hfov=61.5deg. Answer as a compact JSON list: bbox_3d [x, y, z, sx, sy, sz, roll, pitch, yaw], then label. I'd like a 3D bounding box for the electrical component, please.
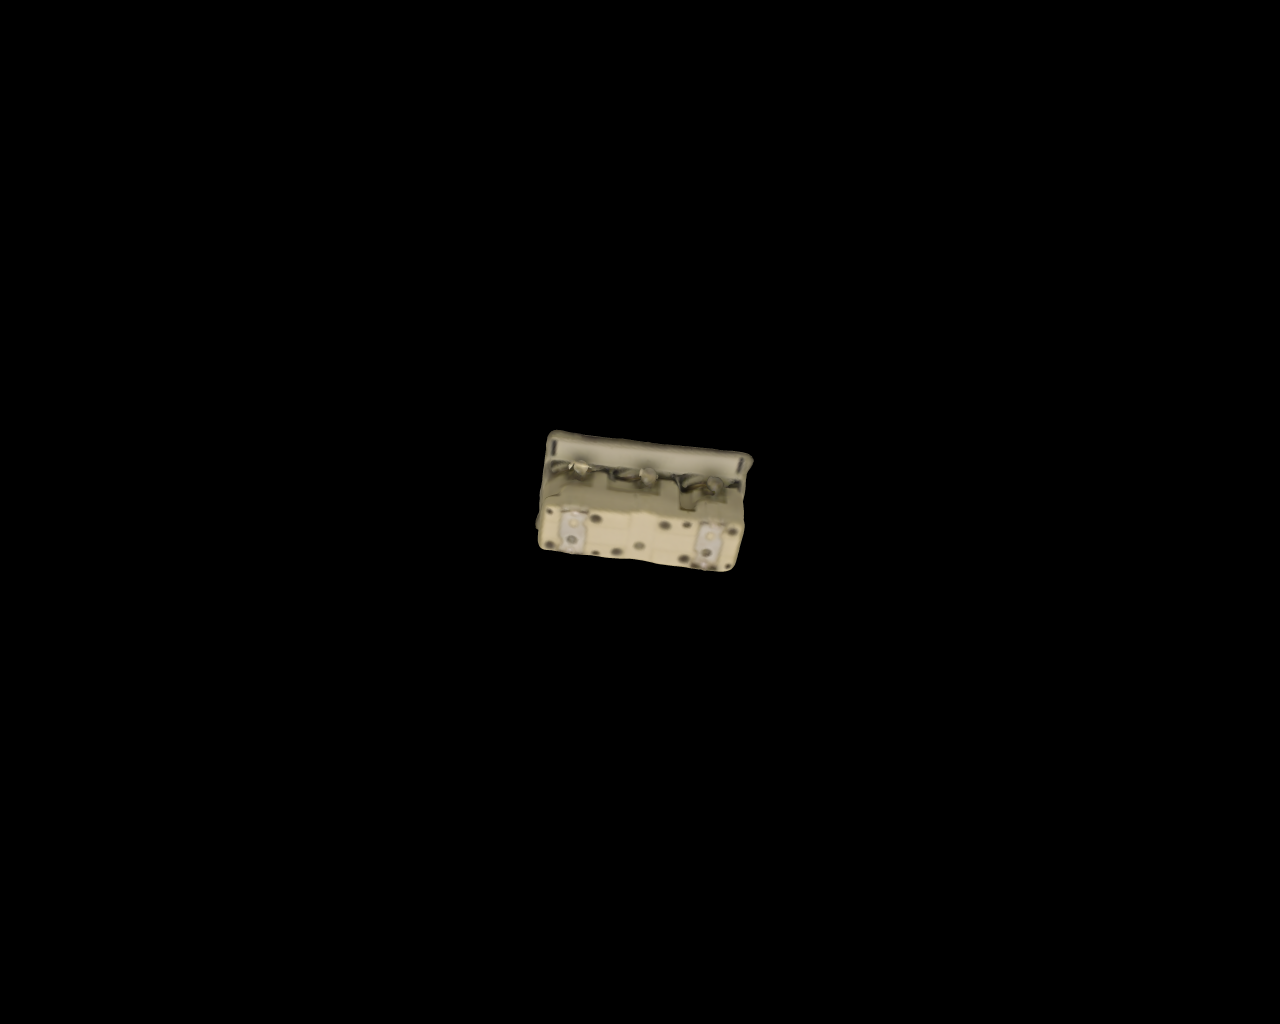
[{"bbox_3d":[0.001,-0.003,0.650,0.121,0.078,0.063,7,40,-6],"label":"electrical component"}]
